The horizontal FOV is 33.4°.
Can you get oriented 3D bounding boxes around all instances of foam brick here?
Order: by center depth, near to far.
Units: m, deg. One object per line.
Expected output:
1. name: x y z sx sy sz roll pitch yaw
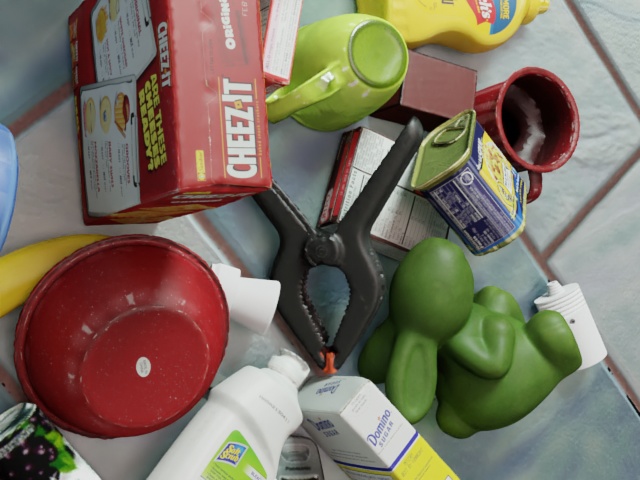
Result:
1. foam brick: 0.091 -0.128 0.931 0.078 0.053 0.051 12 80 -27

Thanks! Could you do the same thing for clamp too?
1. clamp: -0.006 0.001 0.854 0.165 0.036 0.210 5 100 12

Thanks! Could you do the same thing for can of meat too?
1. can of meat: 0.125 -0.046 0.876 0.084 0.058 0.102 48 29 -18

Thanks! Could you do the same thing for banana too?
1. banana: -0.201 0.037 0.760 0.197 0.037 0.069 -15 79 -22

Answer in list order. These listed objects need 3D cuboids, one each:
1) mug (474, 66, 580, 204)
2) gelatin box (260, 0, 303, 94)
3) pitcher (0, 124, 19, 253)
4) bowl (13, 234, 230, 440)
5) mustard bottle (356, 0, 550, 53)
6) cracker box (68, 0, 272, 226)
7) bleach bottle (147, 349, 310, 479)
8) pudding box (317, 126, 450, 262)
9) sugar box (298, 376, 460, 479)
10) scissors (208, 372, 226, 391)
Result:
1. mug: 0.172 -0.089 0.954 0.093 0.082 0.117 -10 90 -29
2. gelatin box: -0.045 -0.160 0.849 0.030 0.073 0.089 13 79 -28
3. pitcher: -0.317 -0.038 0.655 0.242 0.145 0.149 11 76 -30
4. bowl: -0.130 0.080 0.756 0.161 0.055 0.162 -9 112 -24
5. mustard bottle: 0.126 -0.216 0.956 0.191 0.058 0.096 -3 81 -29
6. cracker box: -0.108 -0.100 0.729 0.072 0.214 0.164 -3 87 -28
7. bleach bottle: -0.081 0.195 0.793 0.102 0.068 0.250 49 65 -32
8. pudding box: 0.061 -0.035 0.915 0.113 0.039 0.090 22 74 -23
9. sugar box: 0.059 0.183 0.862 0.048 0.093 0.176 -46 107 -25
10. scissors: -0.096 0.083 0.832 0.201 0.016 0.096 18 77 -26
